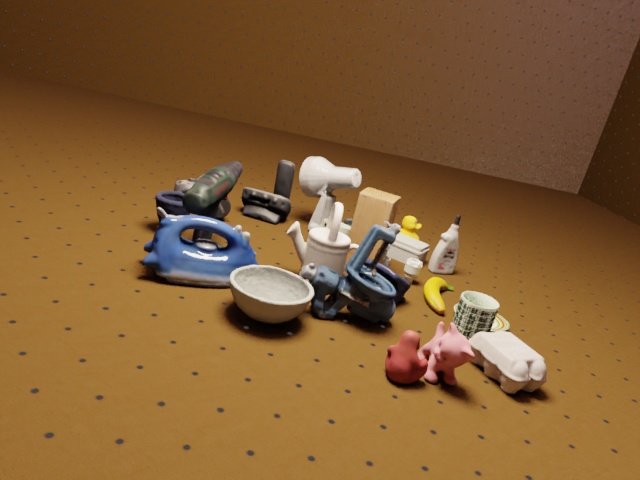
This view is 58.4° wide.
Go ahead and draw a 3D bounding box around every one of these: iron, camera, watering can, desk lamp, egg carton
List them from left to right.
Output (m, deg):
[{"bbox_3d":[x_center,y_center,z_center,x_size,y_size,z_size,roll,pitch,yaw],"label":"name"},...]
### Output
[{"bbox_3d":[-0.315,-0.119,1.584,0.144,0.101,0.136,-1,24,-38],"label":"camera"},{"bbox_3d":[-0.233,0.014,1.202,0.259,0.141,0.118,8,20,-19],"label":"iron"},{"bbox_3d":[0.012,0.006,1.320,0.173,0.194,0.100,5,21,-25],"label":"watering can"},{"bbox_3d":[0.031,-0.124,1.673,0.202,0.213,0.118,25,22,29],"label":"desk lamp"},{"bbox_3d":[0.363,0.235,1.115,0.107,0.069,0.150,3,22,-30],"label":"egg carton"}]

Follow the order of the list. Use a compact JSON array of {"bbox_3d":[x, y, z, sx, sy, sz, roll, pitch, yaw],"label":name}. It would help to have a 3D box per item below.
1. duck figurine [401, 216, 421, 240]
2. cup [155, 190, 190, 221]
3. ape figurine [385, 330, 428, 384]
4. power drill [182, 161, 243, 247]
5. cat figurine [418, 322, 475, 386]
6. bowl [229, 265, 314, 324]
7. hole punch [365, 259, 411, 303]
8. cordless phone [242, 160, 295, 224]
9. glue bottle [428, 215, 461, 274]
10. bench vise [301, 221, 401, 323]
[{"bbox_3d":[0.268,-0.034,1.786,0.105,0.086,0.077,8,20,-16],"label":"duck figurine"},{"bbox_3d":[-0.362,-0.068,1.414,0.092,0.095,0.117,11,19,-9],"label":"cup"},{"bbox_3d":[0.155,0.204,1.018,0.077,0.092,0.076,29,24,37],"label":"ape figurine"},{"bbox_3d":[-0.250,-0.069,1.322,0.075,0.208,0.230,17,19,9],"label":"power drill"},{"bbox_3d":[0.232,0.199,1.047,0.067,0.118,0.127,11,19,-9],"label":"cat figurine"},{"bbox_3d":[-0.099,0.115,1.113,0.167,0.075,0.167,13,19,-4],"label":"bowl"},{"bbox_3d":[0.150,0.091,1.337,0.108,0.091,0.101,27,23,34],"label":"hole punch"},{"bbox_3d":[-0.147,-0.153,1.670,0.147,0.185,0.094,15,19,2],"label":"cordless phone"},{"bbox_3d":[0.357,0.011,1.585,0.078,0.173,0.037,3,22,-29],"label":"glue bottle"},{"bbox_3d":[0.077,0.064,1.162,0.208,0.220,0.121,3,22,-29],"label":"bench vise"}]
